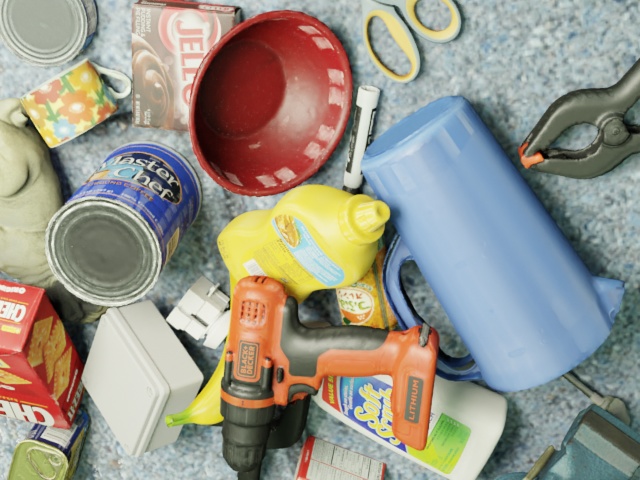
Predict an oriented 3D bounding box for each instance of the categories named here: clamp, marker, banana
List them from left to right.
[{"bbox_3d":[-0.080,0.091,0.996,0.037,0.197,0.069,-4,151,46],"label":"banana"},{"bbox_3d":[-0.072,0.189,1.067,0.210,0.036,0.164,-28,112,39],"label":"clamp"},{"bbox_3d":[0.034,-0.079,0.959,0.020,0.020,0.121,12,116,4],"label":"marker"},{"bbox_3d":[0.258,-0.092,0.907,0.172,0.039,0.120,-28,102,20],"label":"clamp"}]

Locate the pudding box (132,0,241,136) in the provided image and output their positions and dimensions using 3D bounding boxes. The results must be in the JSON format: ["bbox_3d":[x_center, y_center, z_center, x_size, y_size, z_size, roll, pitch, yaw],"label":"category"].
[{"bbox_3d":[-0.118,-0.153,0.939,0.090,0.039,0.113,6,116,6],"label":"pudding box"}]

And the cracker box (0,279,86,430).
[{"bbox_3d":[-0.324,0.103,1.013,0.164,0.072,0.214,12,151,6],"label":"cracker box"}]

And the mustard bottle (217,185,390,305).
[{"bbox_3d":[-0.006,0.001,0.923,0.096,0.058,0.192,51,143,-12],"label":"mustard bottle"}]

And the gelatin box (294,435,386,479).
[{"bbox_3d":[0.019,0.244,1.082,0.089,0.073,0.030,21,117,-2],"label":"gelatin box"}]

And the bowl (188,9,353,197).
[{"bbox_3d":[-0.052,-0.121,0.909,0.161,0.055,0.162,-16,121,-30],"label":"bowl"}]

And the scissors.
[{"bbox_3d":[0.050,-0.228,0.890,0.096,0.016,0.201,-20,110,16],"label":"scissors"}]

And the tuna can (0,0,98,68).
[{"bbox_3d":[-0.241,-0.198,0.941,0.086,0.033,0.086,4,115,8],"label":"tuna can"}]

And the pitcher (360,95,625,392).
[{"bbox_3d":[0.132,0.006,0.926,0.149,0.145,0.243,-40,103,-22],"label":"pitcher"}]

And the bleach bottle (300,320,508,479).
[{"bbox_3d":[0.049,0.149,1.040,0.251,0.068,0.103,23,122,2],"label":"bleach bottle"}]

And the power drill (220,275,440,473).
[{"bbox_3d":[0.005,0.130,0.930,0.188,0.057,0.184,8,108,6],"label":"power drill"}]

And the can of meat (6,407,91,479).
[{"bbox_3d":[-0.284,0.230,1.119,0.057,0.084,0.102,20,116,0],"label":"can of meat"}]

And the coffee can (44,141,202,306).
[{"bbox_3d":[-0.172,-0.018,0.954,0.103,0.140,0.103,4,115,7],"label":"coffee can"}]
